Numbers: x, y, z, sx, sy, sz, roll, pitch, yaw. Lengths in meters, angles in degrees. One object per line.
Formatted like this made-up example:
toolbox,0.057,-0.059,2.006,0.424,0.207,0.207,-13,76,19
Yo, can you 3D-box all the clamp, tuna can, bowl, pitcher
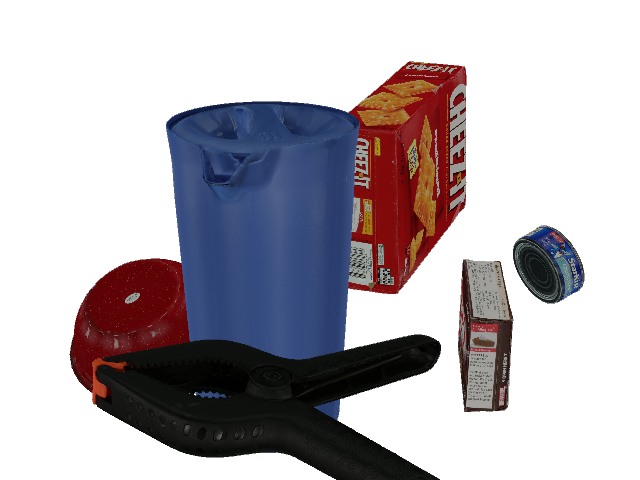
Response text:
clamp,-0.023,0.088,0.610,0.210,0.036,0.164,9,24,6
tuna can,0.258,0.028,1.217,0.033,0.086,0.086,-28,10,-20
bowl,-0.165,0.069,0.987,0.162,0.162,0.055,0,-43,19
pitcher,-0.036,0.022,0.783,0.149,0.243,0.145,-11,23,-26

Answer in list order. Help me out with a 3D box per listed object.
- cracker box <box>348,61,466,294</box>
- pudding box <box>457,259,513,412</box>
cracker box,0.083,-0.067,1.045,0.072,0.164,0.213,9,28,23
pudding box,0.138,0.079,0.908,0.039,0.090,0.113,0,24,2
